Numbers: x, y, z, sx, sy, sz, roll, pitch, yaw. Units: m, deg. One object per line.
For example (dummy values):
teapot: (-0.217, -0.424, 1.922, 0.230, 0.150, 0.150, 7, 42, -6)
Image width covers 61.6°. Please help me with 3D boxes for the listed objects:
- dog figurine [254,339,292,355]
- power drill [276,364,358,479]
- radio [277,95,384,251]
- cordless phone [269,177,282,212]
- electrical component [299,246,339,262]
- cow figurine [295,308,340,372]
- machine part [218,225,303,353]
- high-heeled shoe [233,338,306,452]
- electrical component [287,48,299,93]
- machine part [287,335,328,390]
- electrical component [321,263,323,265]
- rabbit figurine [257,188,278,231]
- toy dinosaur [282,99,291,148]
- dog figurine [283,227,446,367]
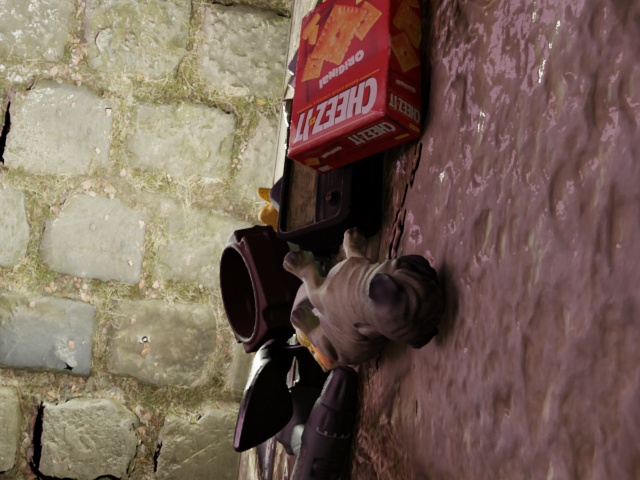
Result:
dog figurine: (-0.089, 0.318, 1.147, 0.191, 0.108, 0.219, 111, 160, -52)
power drill: (-0.004, 0.275, 0.785, 0.207, 0.086, 0.232, -178, 102, -74)
radio: (0.018, -0.108, 0.748, 0.131, 0.073, 0.229, -11, 69, 41)
cordless phone: (-0.023, -0.100, 0.993, 0.146, 0.088, 0.184, -44, 6, -4)
electrical component: (-0.002, -0.003, 0.954, 0.119, 0.075, 0.047, -101, 18, -73)
cow figurine: (0.022, 0.122, 0.724, 0.068, 0.098, 0.167, 57, 172, -7)
machine part: (-0.114, 0.090, 0.979, 0.201, 0.087, 0.201, -52, 55, 52)
high-heeled shoe: (-0.100, 0.233, 0.829, 0.145, 0.086, 0.249, -29, 11, 36)
electrical component: (0.007, -0.282, 0.880, 0.134, 0.058, 0.115, -55, 46, 25)
machine part: (-0.028, 0.249, 0.983, 0.179, 0.056, 0.179, -173, 89, -82)
electrical component: (-0.009, 0.046, 1.116, 0.063, 0.021, 0.094, 109, 164, -52)
rabbit figurine: (-0.063, -0.066, 1.211, 0.173, 0.163, 0.121, -66, -21, -56)
toy dinosaur: (-0.037, -0.227, 1.259, 0.471, 0.105, 0.198, -87, -2, -80)
dog figurine: (0.055, 0.086, 0.540, 0.191, 0.121, 0.172, 33, 151, 61)
